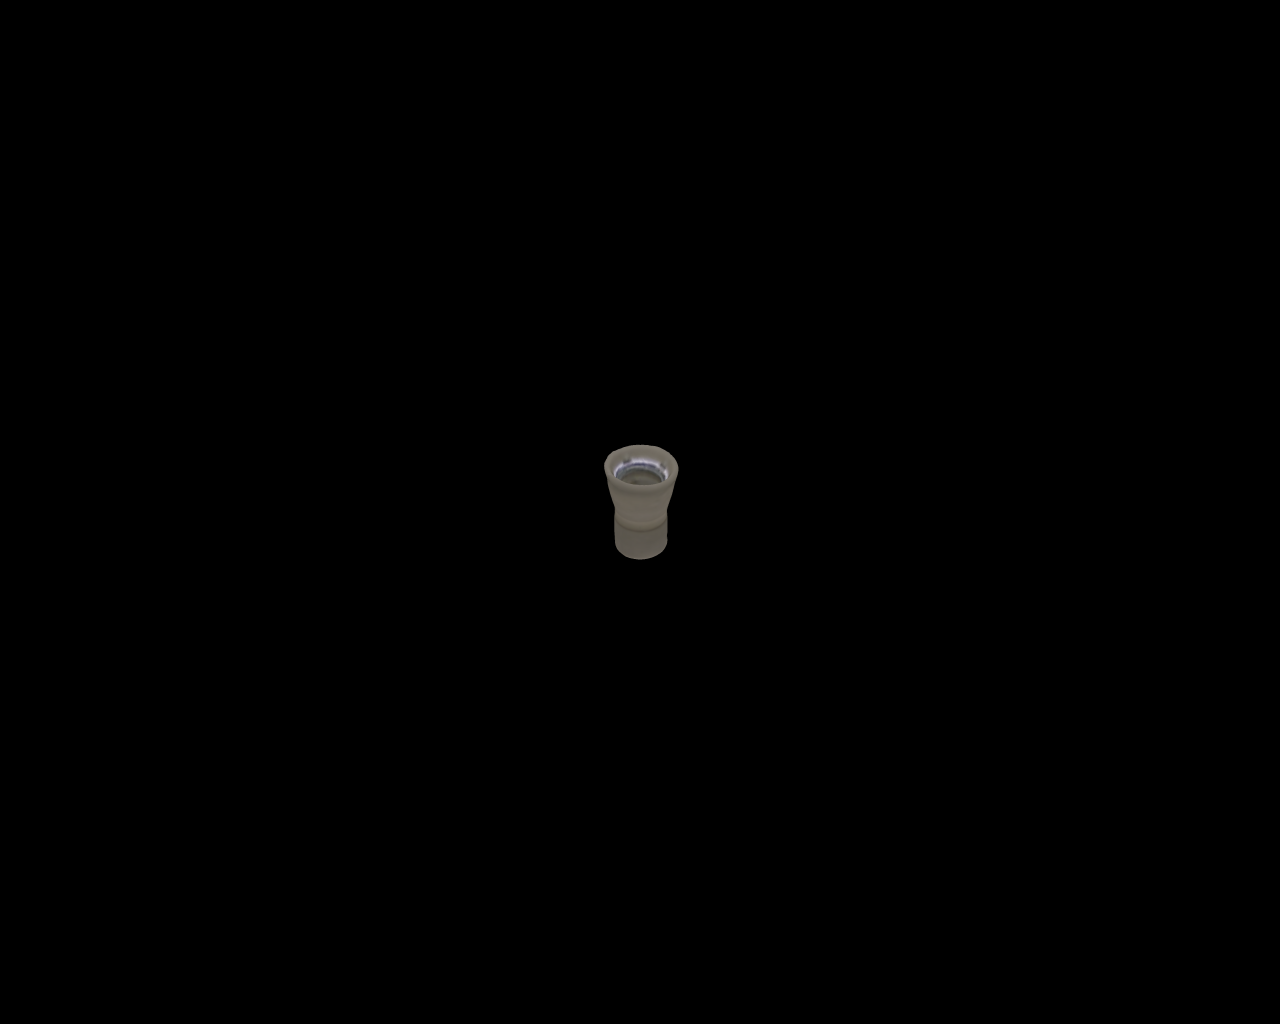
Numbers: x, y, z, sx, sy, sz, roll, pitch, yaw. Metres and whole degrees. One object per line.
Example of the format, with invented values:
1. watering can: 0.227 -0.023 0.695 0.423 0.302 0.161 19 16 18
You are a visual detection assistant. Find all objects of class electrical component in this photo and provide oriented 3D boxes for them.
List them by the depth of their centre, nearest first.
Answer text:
1. electrical component: 0.001 -0.003 0.650 0.044 0.065 0.044 0 38 0
